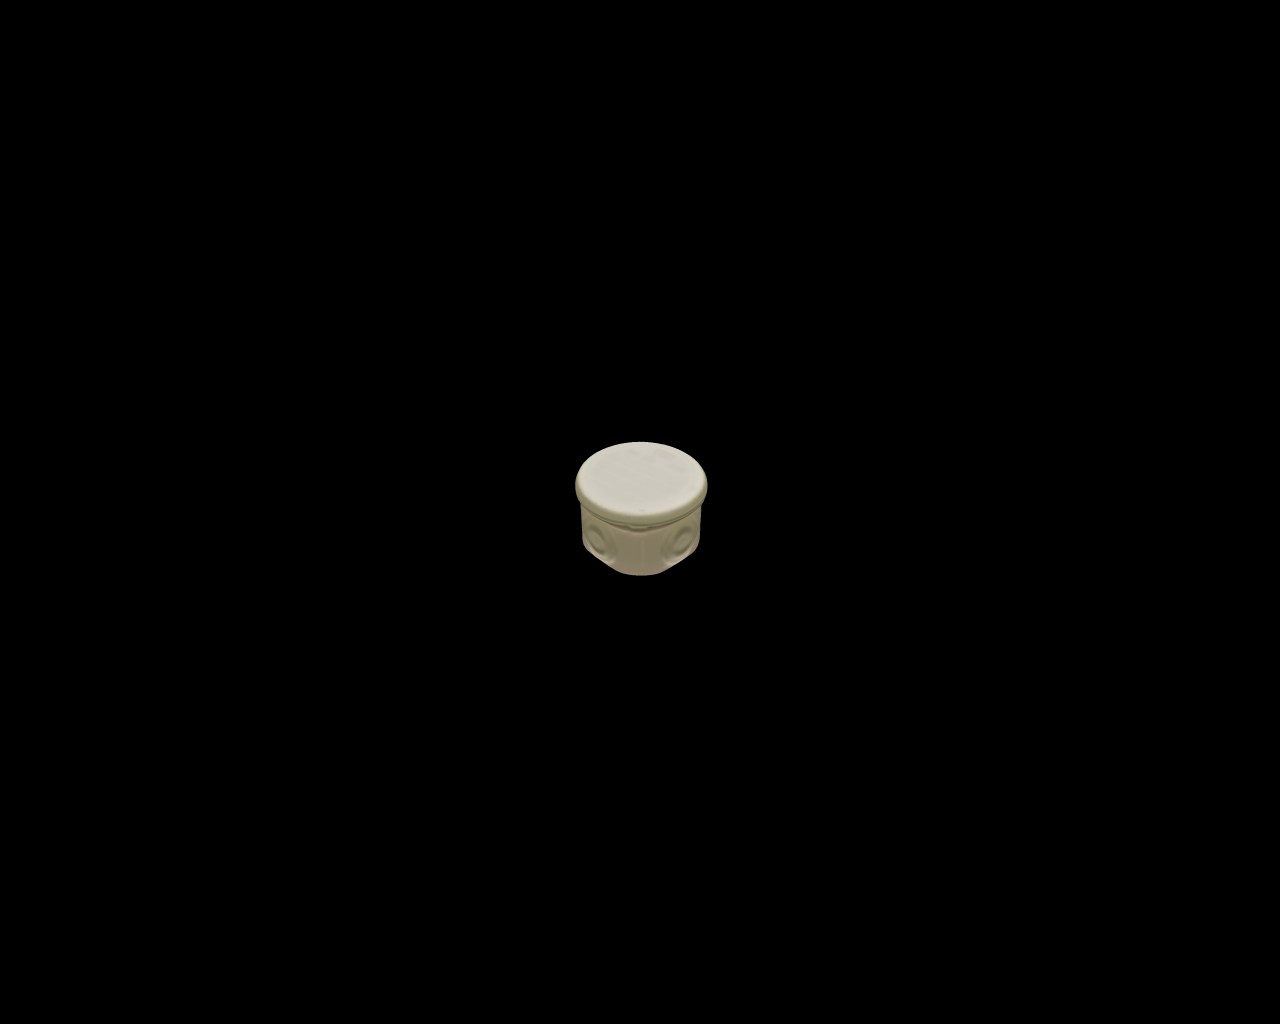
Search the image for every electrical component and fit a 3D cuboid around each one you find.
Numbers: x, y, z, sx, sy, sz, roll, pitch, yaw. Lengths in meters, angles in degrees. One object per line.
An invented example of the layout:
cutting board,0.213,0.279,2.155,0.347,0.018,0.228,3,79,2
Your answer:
electrical component,0.001,-0.003,0.650,0.080,0.050,0.080,0,38,0
